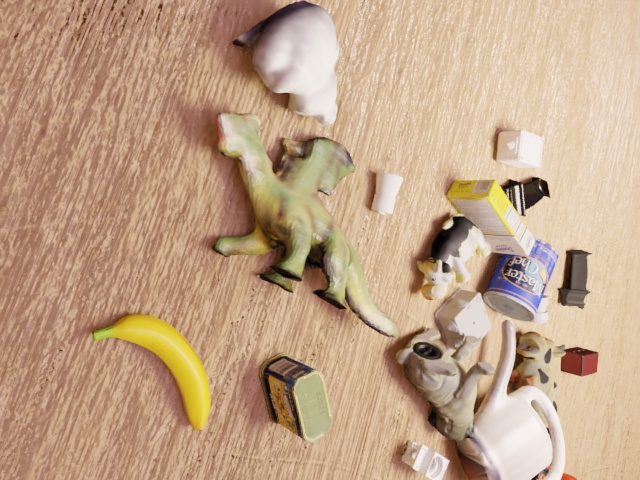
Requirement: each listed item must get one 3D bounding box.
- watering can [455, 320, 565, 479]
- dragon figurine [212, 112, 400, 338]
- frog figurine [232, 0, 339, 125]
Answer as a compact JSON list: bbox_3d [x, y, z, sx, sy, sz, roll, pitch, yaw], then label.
[{"bbox_3d":[0.354,0.350,0.993,0.226,0.103,0.347,-24,94,-19],"label":"watering can"},{"bbox_3d":[0.002,-0.037,0.731,0.405,0.121,0.247,33,65,-34],"label":"dragon figurine"},{"bbox_3d":[-0.019,-0.229,0.693,0.158,0.121,0.140,58,41,-11],"label":"frog figurine"}]
